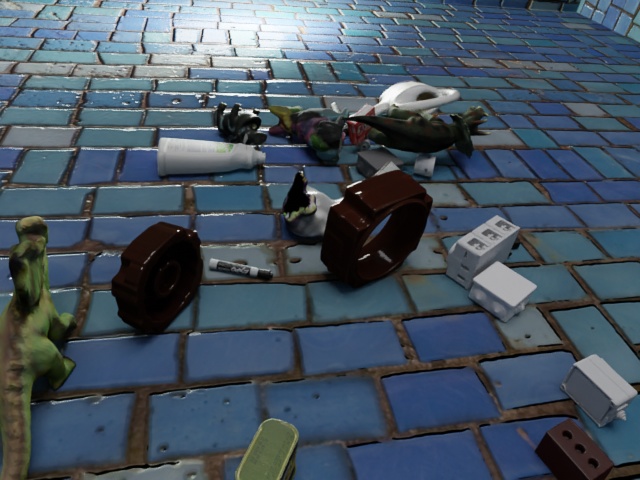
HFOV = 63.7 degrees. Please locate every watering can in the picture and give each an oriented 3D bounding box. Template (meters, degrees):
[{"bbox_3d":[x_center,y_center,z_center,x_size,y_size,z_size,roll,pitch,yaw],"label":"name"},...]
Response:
[{"bbox_3d":[0.230,-0.401,1.518,0.348,0.102,0.228,-12,21,-5],"label":"watering can"}]

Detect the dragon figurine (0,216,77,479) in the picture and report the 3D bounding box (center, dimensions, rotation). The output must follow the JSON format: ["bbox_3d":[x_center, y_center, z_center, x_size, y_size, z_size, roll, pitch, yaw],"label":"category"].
[{"bbox_3d":[-0.396,0.114,0.678,0.122,0.237,0.419,-3,37,-23],"label":"dragon figurine"}]

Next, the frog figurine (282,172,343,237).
[{"bbox_3d":[0.003,-0.055,1.093,0.158,0.122,0.139,26,12,-40],"label":"frog figurine"}]
